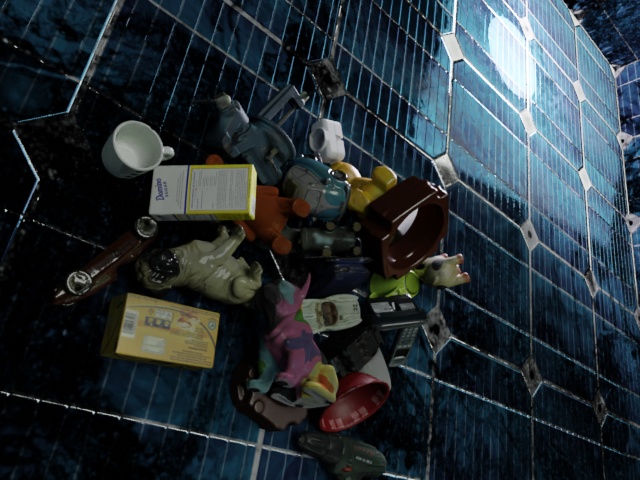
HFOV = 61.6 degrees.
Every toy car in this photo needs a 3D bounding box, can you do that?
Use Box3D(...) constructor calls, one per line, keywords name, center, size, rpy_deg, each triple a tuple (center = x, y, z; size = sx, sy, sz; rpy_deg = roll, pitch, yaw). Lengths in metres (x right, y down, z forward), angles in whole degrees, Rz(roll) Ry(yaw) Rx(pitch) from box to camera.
Box3D(name="toy car", center=(-0.021, -0.107, 1.097), size=(0.162, 0.109, 0.103), rpy_deg=(41, 36, 27))
Box3D(name="toy car", center=(-0.001, 0.155, 1.105), size=(0.202, 0.056, 0.073), rpy_deg=(-3, 80, -35))
Box3D(name="toy car", center=(-0.326, 0.036, 0.826), size=(0.053, 0.089, 0.202), rpy_deg=(51, 47, -14))

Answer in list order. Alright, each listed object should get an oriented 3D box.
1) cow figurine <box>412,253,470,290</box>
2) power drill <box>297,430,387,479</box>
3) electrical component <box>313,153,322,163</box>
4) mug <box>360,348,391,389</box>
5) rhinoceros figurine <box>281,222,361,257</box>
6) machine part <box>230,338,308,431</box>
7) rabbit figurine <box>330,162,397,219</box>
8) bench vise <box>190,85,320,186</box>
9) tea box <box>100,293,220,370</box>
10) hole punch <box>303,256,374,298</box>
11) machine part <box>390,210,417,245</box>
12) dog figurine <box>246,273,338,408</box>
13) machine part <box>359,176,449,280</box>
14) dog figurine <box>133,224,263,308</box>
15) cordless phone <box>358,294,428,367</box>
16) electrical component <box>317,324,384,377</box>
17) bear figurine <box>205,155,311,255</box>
Box3D(name="cow figurine", center=(0.265, 0.081, 1.311), size=(0.127, 0.195, 0.085), rpy_deg=(-15, 94, -10))
Box3D(name="power drill", center=(0.036, 0.485, 1.045), size=(0.232, 0.086, 0.207), rpy_deg=(23, 55, -40))
Box3D(name="electrical component", center=(-0.011, -0.129, 1.202), size=(0.075, 0.048, 0.119), rpy_deg=(-19, 90, -46))
Box3D(name="mug", center=(0.102, 0.294, 1.161), size=(0.109, 0.081, 0.107), rpy_deg=(-35, 107, -18))
Box3D(name="rhinoceros figurine", center=(-0.002, -0.003, 1.124), size=(0.190, 0.112, 0.073), rpy_deg=(-2, 95, -30))
Box3D(name="machine part", center=(-0.080, 0.266, 1.011), size=(0.179, 0.056, 0.179), rpy_deg=(15, 67, -40))
Box3D(name="rabbit figurine", center=(0.096, -0.121, 1.240), size=(0.122, 0.173, 0.162), rpy_deg=(-53, 152, 0))
Box3D(name="bench vise", center=(-0.113, -0.235, 1.076), size=(0.240, 0.129, 0.223), rpy_deg=(-51, 121, -21))
Box3D(name="tea box", center=(-0.255, 0.152, 0.872), size=(0.169, 0.068, 0.098), rpy_deg=(23, 63, -38))
Box3D(name="hole punch", center=(0.035, 0.077, 1.142), size=(0.142, 0.116, 0.092), rpy_deg=(4, 83, -42))
Box3D(name="machine part", center=(0.221, -0.039, 1.373), size=(0.243, 0.079, 0.079), rpy_deg=(-39, 105, -43))
Box3D(name="dog figurine", center=(-0.042, 0.172, 0.968), size=(0.191, 0.108, 0.219), rpy_deg=(31, 52, -32))
Box3D(name="machine part", center=(0.187, -0.026, 1.193), size=(0.201, 0.087, 0.201), rpy_deg=(-34, 141, -18))
Box3D(name="dog figurine", center=(-0.210, 0.073, 0.934), size=(0.190, 0.121, 0.172), rpy_deg=(-29, 94, -30))
Box3D(name="cordless phone", center=(0.152, 0.219, 1.212), size=(0.146, 0.184, 0.089), rpy_deg=(-4, 35, -20))
Box3D(name="electrical component", center=(0.050, 0.229, 1.103), size=(0.134, 0.115, 0.058), rpy_deg=(-31, 97, -46))
Box3D(name="bear figurine", center=(-0.137, -0.070, 1.012), size=(0.195, 0.132, 0.120), rpy_deg=(34, 82, -39))
